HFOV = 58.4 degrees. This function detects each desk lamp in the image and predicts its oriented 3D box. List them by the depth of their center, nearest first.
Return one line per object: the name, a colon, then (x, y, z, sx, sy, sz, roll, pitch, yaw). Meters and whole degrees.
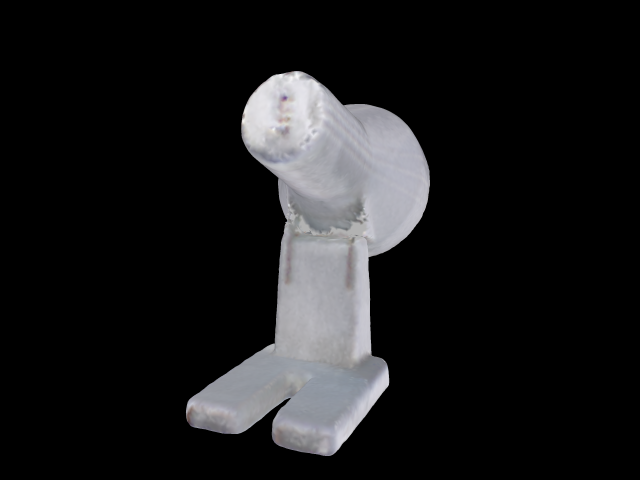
desk lamp: (0.004, 0.001, 0.400, 0.117, 0.213, 0.204, 2, 7, 20)
